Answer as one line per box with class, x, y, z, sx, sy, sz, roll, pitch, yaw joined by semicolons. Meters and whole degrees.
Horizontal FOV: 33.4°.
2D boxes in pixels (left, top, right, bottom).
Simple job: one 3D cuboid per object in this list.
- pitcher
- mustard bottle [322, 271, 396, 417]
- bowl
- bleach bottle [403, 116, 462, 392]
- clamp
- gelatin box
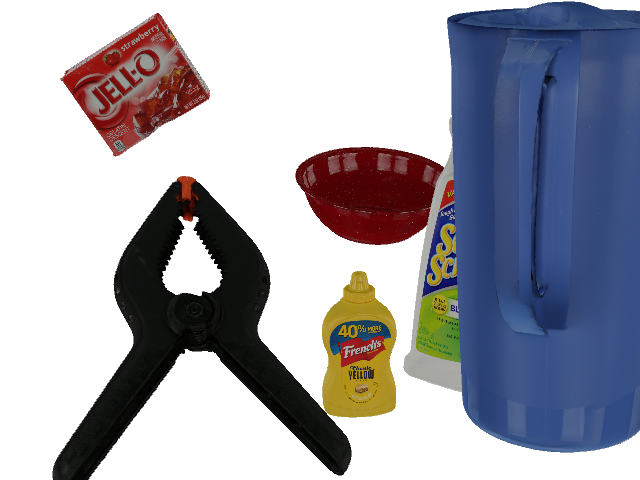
pitcher;0.131;-0.007;0.592;0.149;0.243;0.145;-7;17;-19
mustard bottle;0.050;0.132;1.382;0.096;0.192;0.058;-2;18;-3
bowl;0.054;-0.040;1.082;0.162;0.055;0.162;3;27;-2
bleach bottle;0.124;-0.007;0.857;0.103;0.251;0.067;12;15;42
clamp;-0.065;0.054;0.639;0.164;0.210;0.036;3;-33;-5
gelatin box;-0.140;-0.118;0.813;0.089;0.073;0.030;-31;19;6
